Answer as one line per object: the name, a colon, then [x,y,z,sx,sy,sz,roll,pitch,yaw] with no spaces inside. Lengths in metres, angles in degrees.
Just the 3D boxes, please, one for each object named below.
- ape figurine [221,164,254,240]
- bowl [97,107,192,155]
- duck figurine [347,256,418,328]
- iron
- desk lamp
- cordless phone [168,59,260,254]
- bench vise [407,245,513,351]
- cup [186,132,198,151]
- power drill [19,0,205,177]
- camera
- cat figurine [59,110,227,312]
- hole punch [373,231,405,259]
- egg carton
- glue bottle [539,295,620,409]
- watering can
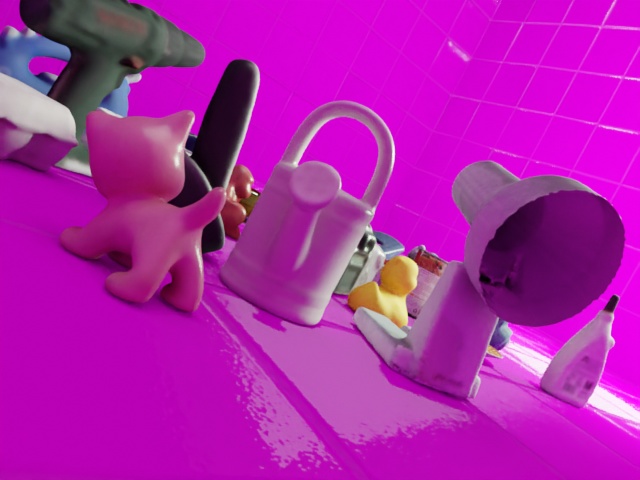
ape figurine: [-0.119,-0.057,0.765,0.076,0.092,0.078,27,4,-5]
bowl: [-0.239,-0.111,0.785,0.167,0.075,0.167,27,4,-2]
duck figurine: [0.086,0.059,0.704,0.077,0.086,0.105,30,5,34]
iron: [-0.386,-0.229,0.826,0.118,0.141,0.259,31,6,42]
desk lamp: [0.140,0.031,0.520,0.118,0.213,0.203,26,5,-19]
cordless phone: [-0.120,-0.092,0.567,0.094,0.185,0.147,24,6,-40]
bench vise: [0.253,0.049,0.947,0.207,0.220,0.121,28,4,3]
cup: [-0.247,-0.149,1.043,0.091,0.095,0.118,29,5,17]
power drill: [-0.249,-0.181,0.660,0.075,0.208,0.230,30,5,26]
camera: [0.007,0.003,0.780,0.136,0.101,0.144,30,5,26]
cat figurine: [-0.111,-0.033,0.377,0.127,0.118,0.067,30,5,32]
hole punch: [0.116,0.023,1.254,0.108,0.091,0.101,31,6,40]
egg carton: [-0.304,-0.118,0.523,0.107,0.069,0.151,29,5,18]
glue bottle: [0.394,0.158,0.839,0.078,0.173,0.037,26,5,-20]
watering can: [-0.001,-0.030,0.505,0.101,0.194,0.172,26,5,-18]
